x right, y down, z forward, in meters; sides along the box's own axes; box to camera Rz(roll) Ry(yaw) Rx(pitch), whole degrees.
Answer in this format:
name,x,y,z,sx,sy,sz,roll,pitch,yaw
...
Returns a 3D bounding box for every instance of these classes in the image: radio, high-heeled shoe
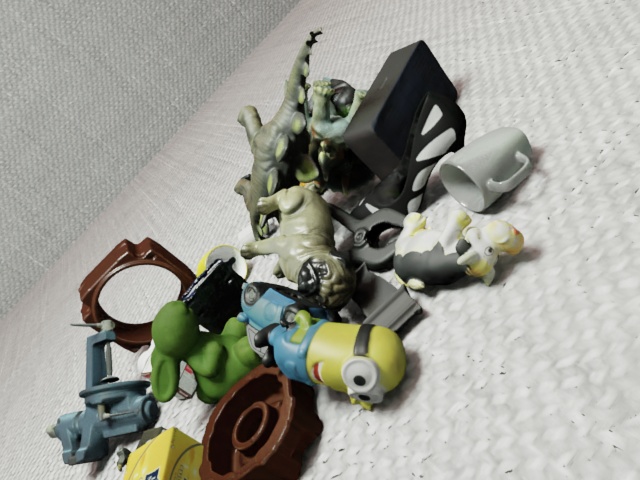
name,x,y,z,sx,sy,sz,roll,pitch,yaw
radio,0.143,-0.215,0.911,0.073,0.131,0.229,-8,45,51
high-heeled shoe,0.110,-0.110,0.798,0.249,0.145,0.086,-27,32,29

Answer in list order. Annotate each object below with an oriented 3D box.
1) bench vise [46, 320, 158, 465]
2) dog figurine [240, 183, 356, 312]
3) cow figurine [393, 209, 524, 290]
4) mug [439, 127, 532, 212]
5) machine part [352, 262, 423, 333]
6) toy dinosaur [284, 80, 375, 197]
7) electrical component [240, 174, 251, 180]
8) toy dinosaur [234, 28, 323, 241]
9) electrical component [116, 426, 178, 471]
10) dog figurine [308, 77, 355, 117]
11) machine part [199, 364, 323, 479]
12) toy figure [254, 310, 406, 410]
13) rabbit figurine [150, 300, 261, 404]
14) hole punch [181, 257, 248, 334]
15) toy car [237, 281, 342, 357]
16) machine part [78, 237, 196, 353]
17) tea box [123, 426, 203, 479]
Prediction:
name,x,y,z,sx,sy,sz,roll,pitch,yaw
bench vise,-0.397,0.269,0.971,0.224,0.128,0.240,-21,69,27
dog figurine,0.000,0.001,0.766,0.191,0.121,0.172,16,86,47
cow figurine,0.156,0.018,0.642,0.167,0.068,0.098,0,57,59
mug,0.227,-0.099,0.694,0.107,0.080,0.110,-41,21,-11
machine part,0.076,0.081,0.704,0.084,0.039,0.139,-49,28,5
toy dinosaur,0.004,-0.204,1.035,0.405,0.131,0.192,-132,46,-63
electrical component,-0.113,-0.106,1.135,0.075,0.119,0.048,-23,35,42
toy dinosaur,-0.067,-0.144,0.912,0.199,0.105,0.470,-120,32,-44
electrical component,-0.273,0.329,0.841,0.102,0.045,0.078,-21,37,39
dog figurine,-0.006,-0.243,1.195,0.219,0.108,0.192,-50,30,2
machine part,-0.078,0.241,0.680,0.179,0.056,0.179,-35,28,22
toy figure,0.012,0.130,0.631,0.180,0.082,0.089,8,61,34
rabbit figurine,-0.191,0.163,0.817,0.159,0.170,0.121,-43,27,4
hole punch,-0.176,0.103,0.951,0.142,0.115,0.092,-48,19,-5
toy car,-0.049,0.125,0.766,0.162,0.109,0.103,24,96,46
machine part,-0.363,0.113,1.092,0.201,0.201,0.087,-46,29,-1
tea box,-0.217,0.350,0.711,0.098,0.068,0.170,-37,27,18
